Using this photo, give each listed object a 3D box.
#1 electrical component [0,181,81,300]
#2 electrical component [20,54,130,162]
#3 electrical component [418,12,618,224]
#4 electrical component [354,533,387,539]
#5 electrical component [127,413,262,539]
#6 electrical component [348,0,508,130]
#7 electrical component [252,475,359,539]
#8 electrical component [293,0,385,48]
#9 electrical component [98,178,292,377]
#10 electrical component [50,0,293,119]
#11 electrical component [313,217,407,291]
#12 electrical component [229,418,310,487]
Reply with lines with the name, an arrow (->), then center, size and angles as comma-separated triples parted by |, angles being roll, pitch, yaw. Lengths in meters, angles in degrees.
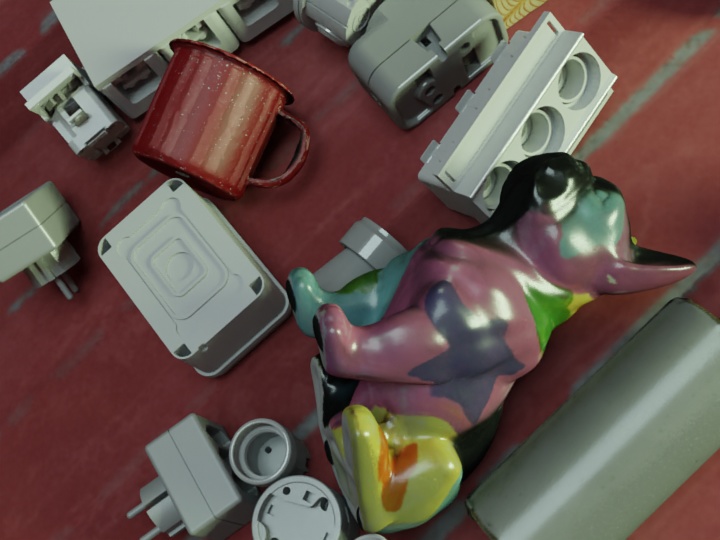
electrical component -> -0.221, -0.013, 0.750 | 0.047, 0.083, 0.075 | -32, 104, 5
electrical component -> -0.203, -0.114, 0.777 | 0.042, 0.081, 0.063 | -39, 88, 2
electrical component -> 0.096, -0.089, 0.674 | 0.121, 0.079, 0.063 | -55, 37, -6
electrical component -> 0.011, 0.186, 0.610 | 0.043, 0.077, 0.079 | -52, 26, -22
electrical component -> -0.111, 0.141, 0.673 | 0.077, 0.047, 0.065 | -36, 65, 3
electrical component -> 0.043, -0.150, 0.720 | 0.095, 0.053, 0.059 | -40, 65, 1
electrical component -> -0.031, 0.153, 0.643 | 0.055, 0.047, 0.055 | -5, 71, 15
electrical component -> -0.003, -0.192, 0.736 | 0.051, 0.080, 0.080 | 37, 86, 20
electrical component -> -0.108, 0.006, 0.712 | 0.078, 0.057, 0.113 | -42, 65, 0
electrical component -> -0.134, -0.191, 0.785 | 0.150, 0.061, 0.089 | -33, 66, 4
electrical component -> 0.000, 0.000, 0.688 | 0.045, 0.045, 0.055 | 38, 86, 24
electrical component -> -0.054, 0.115, 0.664 | 0.040, 0.046, 0.040 | -5, 70, 15
